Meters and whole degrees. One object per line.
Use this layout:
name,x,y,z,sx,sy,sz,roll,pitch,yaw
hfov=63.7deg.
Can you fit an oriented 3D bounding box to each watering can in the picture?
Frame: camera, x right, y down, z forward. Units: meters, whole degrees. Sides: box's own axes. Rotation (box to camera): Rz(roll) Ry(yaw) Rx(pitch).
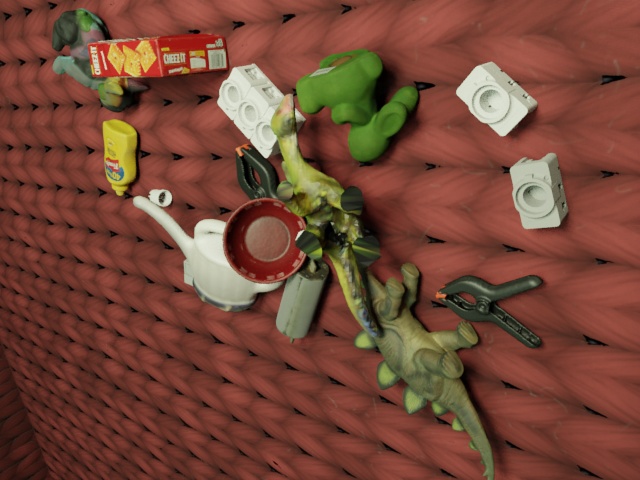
watering can,-0.235,0.033,1.097,0.348,0.106,0.219,22,134,7

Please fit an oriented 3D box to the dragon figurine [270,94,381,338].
dragon figurine,0.003,-0.044,0.880,0.247,0.122,0.403,-116,7,-64
